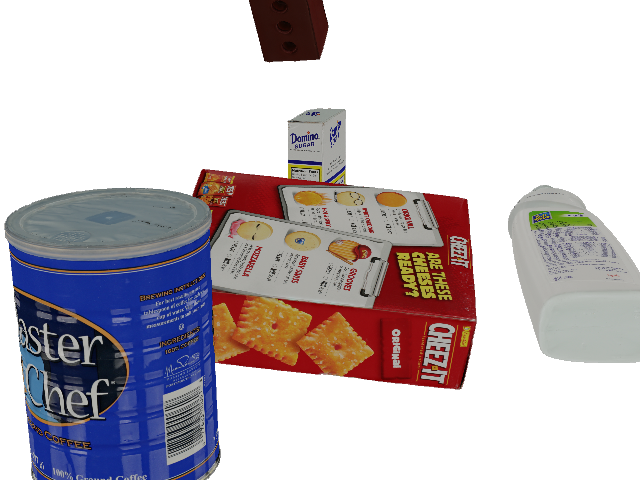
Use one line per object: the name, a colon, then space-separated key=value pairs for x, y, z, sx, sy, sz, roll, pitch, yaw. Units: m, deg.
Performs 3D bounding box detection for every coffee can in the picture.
coffee can: x=-0.105 y=0.053 z=0.558 sx=0.103 sy=0.140 sz=0.103 roll=-1 pitch=18 yaw=0

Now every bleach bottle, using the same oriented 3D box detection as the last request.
bleach bottle: x=0.223 y=0.014 z=0.941 sx=0.102 sy=0.068 sz=0.250 roll=0 pitch=26 yaw=3

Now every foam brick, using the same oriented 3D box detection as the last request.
foam brick: x=-0.027 y=-0.201 z=0.927 sx=0.053 sy=0.051 sz=0.078 roll=-1 pitch=-41 yaw=13

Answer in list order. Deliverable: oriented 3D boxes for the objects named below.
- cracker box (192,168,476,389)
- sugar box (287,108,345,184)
cracker box: x=0.001 y=0.025 z=0.787 sx=0.213 sy=0.072 sz=0.164 roll=7 pitch=33 yaw=1
sugar box: x=-0.004 y=-0.046 z=1.123 sx=0.048 sy=0.176 sz=0.093 roll=2 pitch=15 yaw=16
